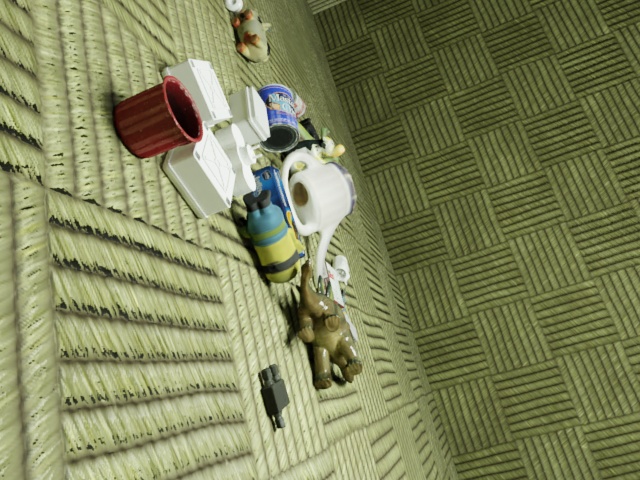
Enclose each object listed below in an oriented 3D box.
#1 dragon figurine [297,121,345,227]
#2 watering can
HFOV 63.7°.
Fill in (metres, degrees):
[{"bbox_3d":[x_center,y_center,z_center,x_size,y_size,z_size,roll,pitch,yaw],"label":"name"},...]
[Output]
[{"bbox_3d":[-0.033,-0.220,1.563,0.244,0.121,0.411,-16,84,-60],"label":"dragon figurine"},{"bbox_3d":[0.004,-0.067,1.327,0.227,0.103,0.345,-25,102,-42],"label":"watering can"}]
